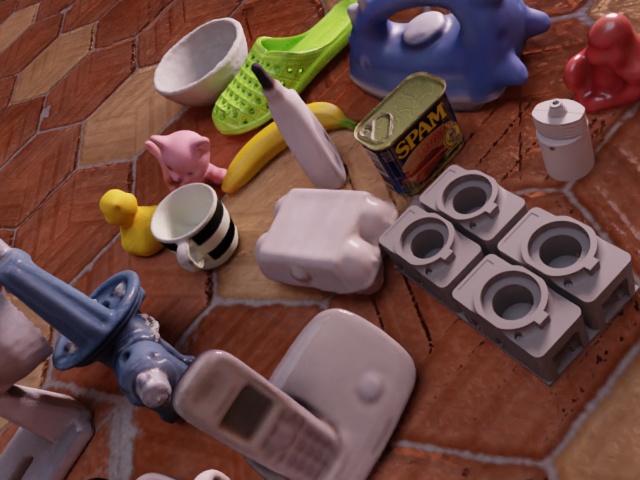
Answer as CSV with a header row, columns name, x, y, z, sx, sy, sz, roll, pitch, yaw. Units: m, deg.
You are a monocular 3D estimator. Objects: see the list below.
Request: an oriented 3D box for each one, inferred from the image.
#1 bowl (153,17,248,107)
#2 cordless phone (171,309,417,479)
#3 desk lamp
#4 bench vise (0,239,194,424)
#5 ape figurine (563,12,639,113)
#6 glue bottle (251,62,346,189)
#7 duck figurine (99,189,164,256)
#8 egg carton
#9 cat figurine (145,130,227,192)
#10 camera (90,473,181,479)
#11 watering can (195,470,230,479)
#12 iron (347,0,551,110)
name,x,y,z,sx,sy,sz,roll,pitch,yaw
bowl,-0.175,-0.267,0.905,0.167,0.075,0.167,-17,49,21
cordless phone,-0.015,0.109,0.433,0.093,0.186,0.148,16,66,40
desk lamp,-0.337,0.162,0.578,0.117,0.214,0.203,12,64,38
bench vise,-0.211,0.076,0.560,0.206,0.220,0.121,8,62,37
ape figurine,0.269,-0.168,0.530,0.076,0.092,0.077,-41,45,-1
glue bottle,-0.026,-0.129,0.633,0.037,0.174,0.078,-25,47,14
duck figurine,-0.252,-0.030,0.763,0.104,0.086,0.077,28,74,43
egg carton,0.005,0.002,0.585,0.149,0.070,0.107,5,60,35
cat figurine,-0.184,-0.107,0.756,0.127,0.118,0.067,18,68,41
camera,-0.171,0.251,0.483,0.136,0.101,0.143,28,75,43
watering can,-0.057,0.227,0.362,0.101,0.195,0.172,-49,46,-9
iron,0.112,-0.237,0.649,0.257,0.142,0.119,10,63,37
